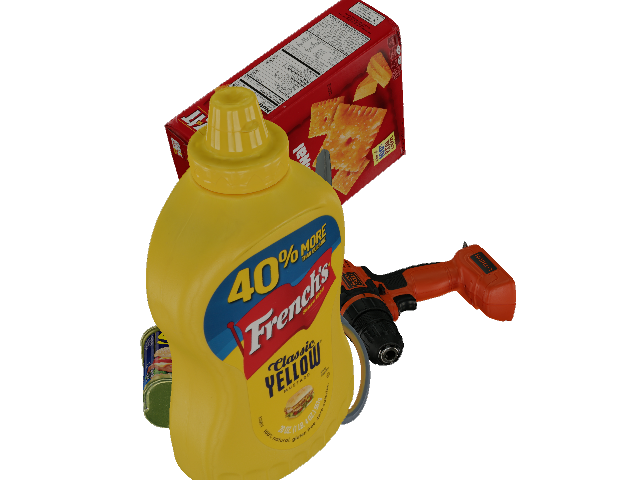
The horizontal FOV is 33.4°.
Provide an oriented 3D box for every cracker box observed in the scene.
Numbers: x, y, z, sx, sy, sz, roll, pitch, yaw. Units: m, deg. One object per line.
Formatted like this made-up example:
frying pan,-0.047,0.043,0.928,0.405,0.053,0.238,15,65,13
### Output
cracker box,-0.020,-0.086,0.929,0.213,0.164,0.072,-40,58,-23

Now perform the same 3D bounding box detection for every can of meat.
can of meat,-0.105,0.116,0.925,0.102,0.057,0.084,-3,27,-7

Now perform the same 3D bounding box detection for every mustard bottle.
mustard bottle,-0.030,0.020,0.470,0.096,0.192,0.058,-30,44,-31

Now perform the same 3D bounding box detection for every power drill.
power drill,0.105,0.063,1.118,0.187,0.057,0.184,-7,28,-15

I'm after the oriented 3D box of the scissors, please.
scissors,-0.020,0.032,0.720,0.096,0.202,0.016,-14,-28,0
